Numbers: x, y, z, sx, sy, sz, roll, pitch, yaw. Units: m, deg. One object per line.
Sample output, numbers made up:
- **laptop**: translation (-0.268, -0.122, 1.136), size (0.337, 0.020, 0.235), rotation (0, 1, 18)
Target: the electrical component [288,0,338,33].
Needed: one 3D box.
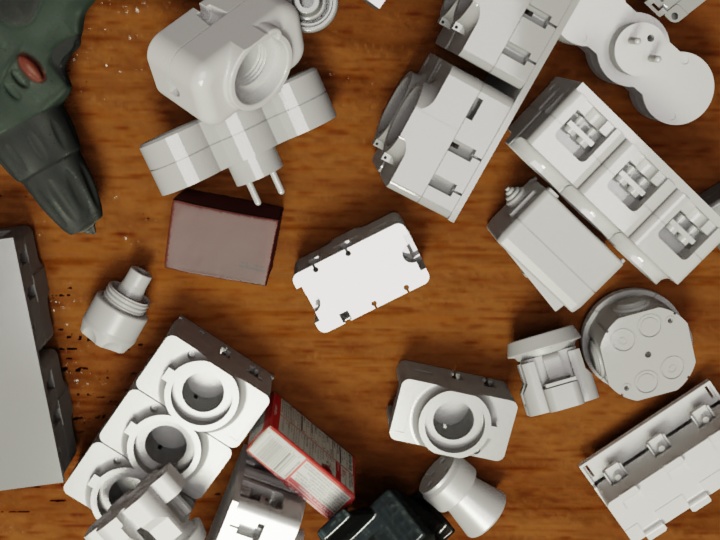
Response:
- **electrical component**: translation (-0.037, -0.187, 0.751), size (0.043, 0.062, 0.043), rotation (0, 103, -2)

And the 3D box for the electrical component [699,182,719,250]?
- **electrical component**: translation (0.296, -0.024, 0.792), size (0.047, 0.075, 0.083), rotation (-32, 102, 6)

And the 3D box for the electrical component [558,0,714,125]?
- **electrical component**: translation (0.193, -0.156, 0.760), size (0.138, 0.073, 0.052), rotation (39, 99, -10)

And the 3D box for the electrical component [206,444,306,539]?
- **electrical component**: translation (-0.097, 0.245, 0.826), size (0.060, 0.105, 0.186), rotation (21, 101, -6)

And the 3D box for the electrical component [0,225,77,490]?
- **electrical component**: translation (-0.284, 0.067, 0.802), size (0.105, 0.060, 0.186), rotation (-7, 103, 0)

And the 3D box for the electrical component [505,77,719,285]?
- **electrical component**: translation (0.180, -0.063, 0.772), size (0.150, 0.089, 0.061), rotation (42, 98, -10)

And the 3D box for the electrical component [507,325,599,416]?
- **electrical component**: translation (0.145, 0.076, 0.814), size (0.058, 0.078, 0.057), rotation (-16, 84, 2)

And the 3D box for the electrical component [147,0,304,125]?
- **electrical component**: translation (-0.086, -0.146, 0.723), size (0.059, 0.053, 0.095), rotation (36, 65, 27)

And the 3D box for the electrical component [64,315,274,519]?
- **electrical component**: translation (-0.145, 0.125, 0.819), size (0.089, 0.061, 0.150), rotation (34, 100, -9)

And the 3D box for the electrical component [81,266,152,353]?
- **electrical component**: translation (-0.178, 0.027, 0.806), size (0.043, 0.043, 0.062), rotation (30, 99, -8)

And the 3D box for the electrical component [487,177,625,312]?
- **electrical component**: translation (0.136, -0.021, 0.795), size (0.096, 0.061, 0.061), rotation (42, 98, -10)

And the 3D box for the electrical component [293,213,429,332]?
- **electrical component**: translation (0.000, 0.000, 0.798), size (0.089, 0.055, 0.050), rotation (-26, 102, 4)

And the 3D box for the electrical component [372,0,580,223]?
- **electrical component**: translation (0.075, -0.138, 0.739), size (0.060, 0.105, 0.186), rotation (26, 102, -12)

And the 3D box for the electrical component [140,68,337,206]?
- **electrical component**: translation (-0.079, -0.083, 0.767), size (0.138, 0.052, 0.073), rotation (-27, 103, -11)

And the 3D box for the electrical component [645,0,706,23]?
- **electrical component**: translation (0.227, -0.210, 0.747), size (0.042, 0.063, 0.081), rotation (41, 141, -9)

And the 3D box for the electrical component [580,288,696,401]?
- **electrical component**: translation (0.213, 0.057, 0.821), size (0.080, 0.051, 0.080), rotation (0, 103, -2)

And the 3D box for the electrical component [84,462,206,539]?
- **electrical component**: translation (-0.148, 0.185, 0.771), size (0.078, 0.058, 0.057), rotation (-39, 98, 6)

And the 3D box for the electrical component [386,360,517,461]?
- **electrical component**: translation (0.070, 0.109, 0.826), size (0.089, 0.055, 0.050), rotation (12, 102, -5)

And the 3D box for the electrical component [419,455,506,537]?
- **electrical component**: translation (0.080, 0.176, 0.847), size (0.055, 0.045, 0.045), rotation (41, 98, -10)

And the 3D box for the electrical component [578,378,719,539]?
- **electrical component**: translation (0.245, 0.154, 0.838), size (0.121, 0.063, 0.078), rotation (-35, 102, 6)
